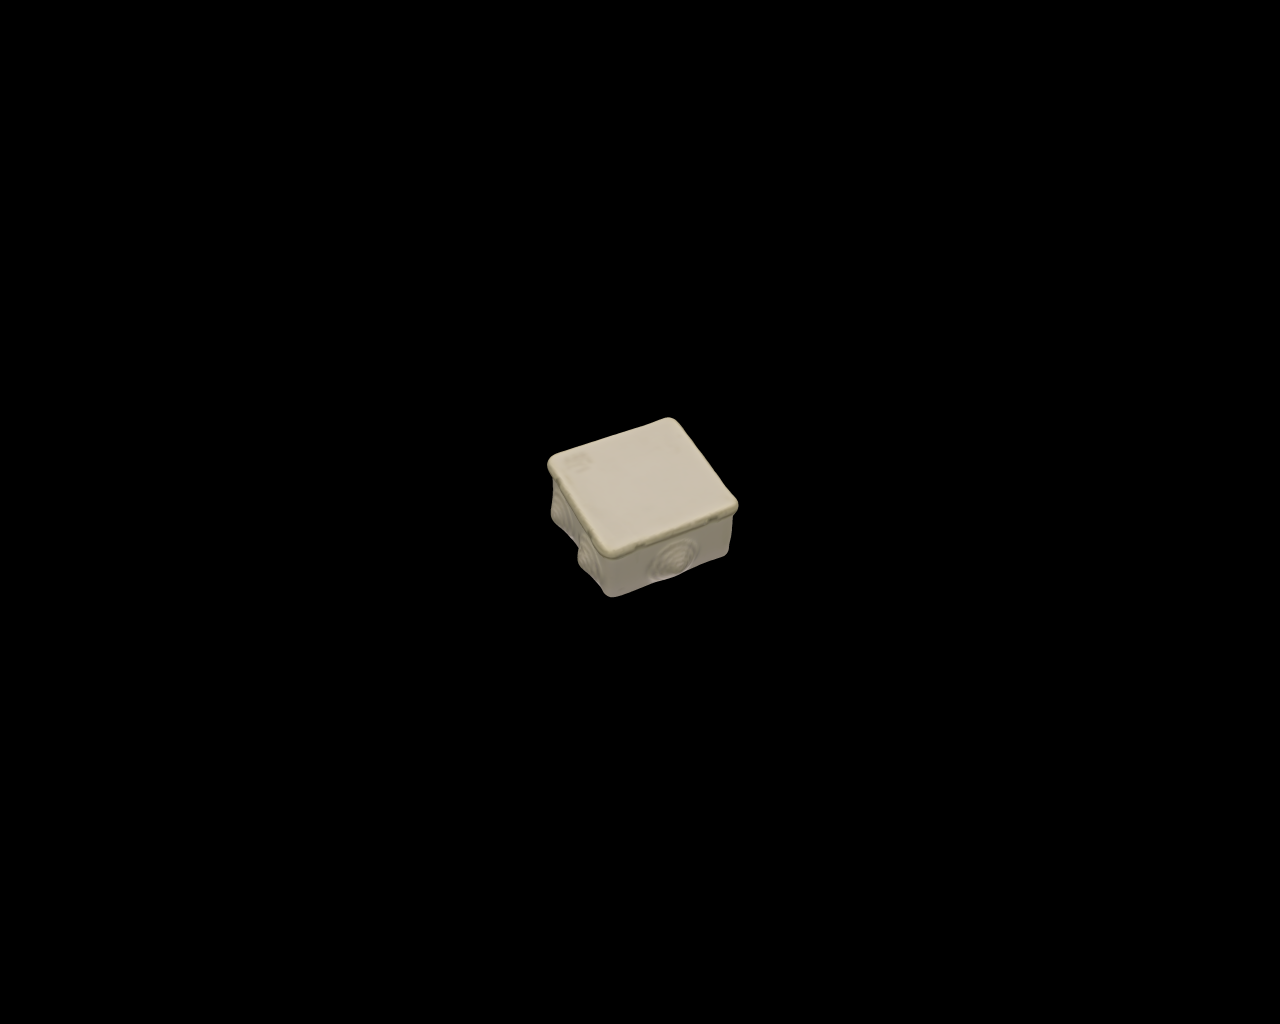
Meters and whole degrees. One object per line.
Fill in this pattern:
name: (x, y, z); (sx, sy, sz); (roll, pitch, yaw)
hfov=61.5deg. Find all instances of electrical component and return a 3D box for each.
electrical component: (0.001, -0.003, 0.650); (0.100, 0.048, 0.100); (-20, 50, -17)
